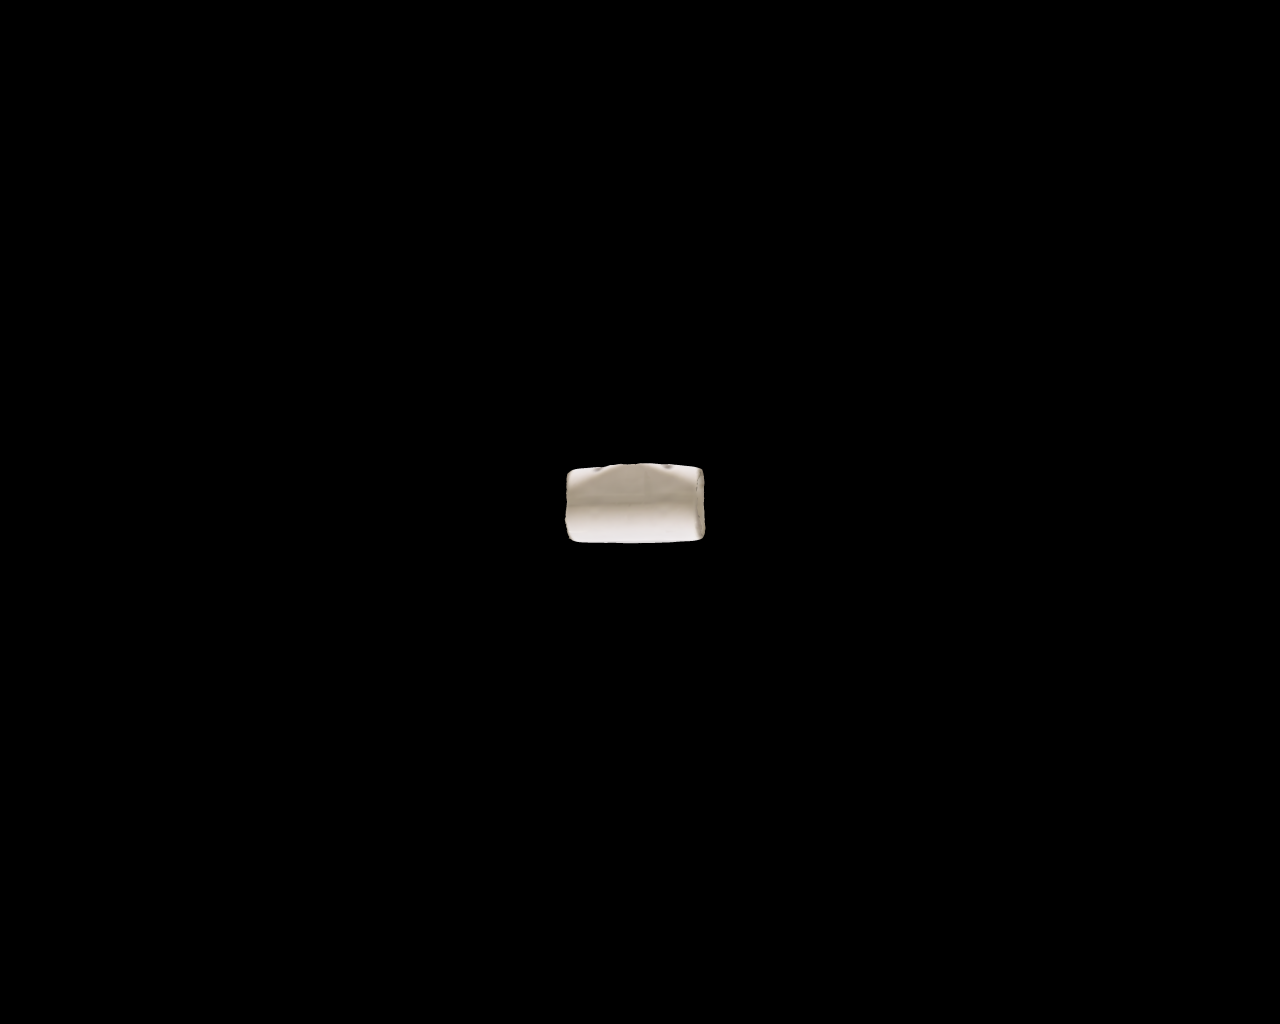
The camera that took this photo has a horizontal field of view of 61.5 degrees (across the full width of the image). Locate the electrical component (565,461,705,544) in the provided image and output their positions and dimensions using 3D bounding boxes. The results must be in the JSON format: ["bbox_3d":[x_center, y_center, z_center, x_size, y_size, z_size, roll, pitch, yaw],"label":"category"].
[{"bbox_3d":[0.001,-0.003,0.650,0.077,0.044,0.079,-1,-7,9],"label":"electrical component"}]
